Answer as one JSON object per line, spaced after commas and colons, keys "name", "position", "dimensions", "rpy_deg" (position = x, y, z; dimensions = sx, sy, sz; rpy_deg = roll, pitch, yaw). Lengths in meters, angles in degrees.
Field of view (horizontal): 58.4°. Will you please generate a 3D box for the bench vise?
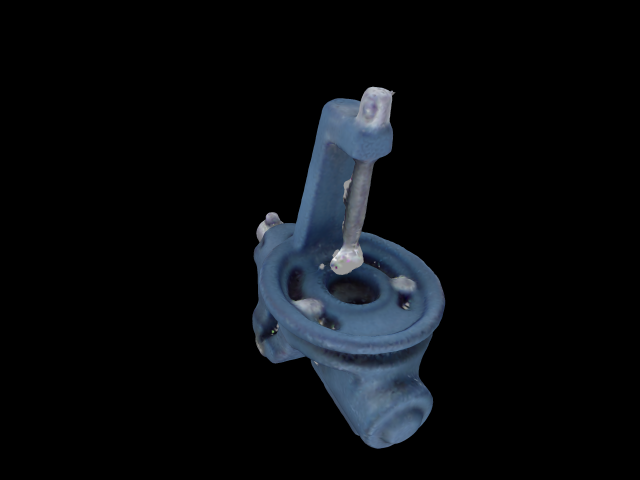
{"name": "bench vise", "position": [-0.005, 0.004, 0.392], "dimensions": [0.206, 0.220, 0.122], "rpy_deg": [19, 27, 41]}
